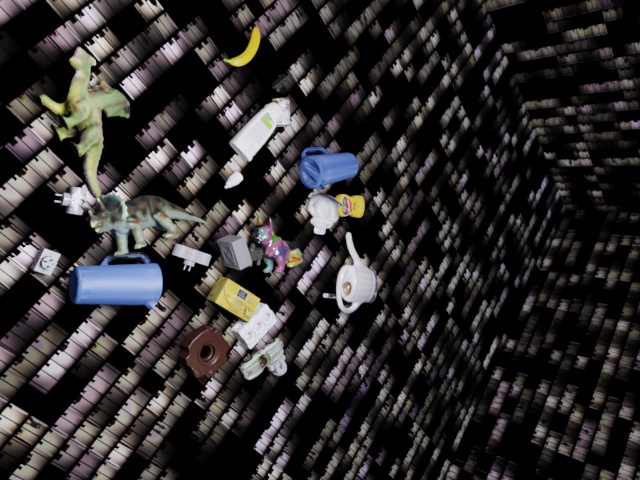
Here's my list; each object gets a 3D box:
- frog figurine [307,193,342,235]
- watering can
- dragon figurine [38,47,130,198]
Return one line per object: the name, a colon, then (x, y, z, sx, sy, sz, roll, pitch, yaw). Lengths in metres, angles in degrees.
frog figurine: (0.006, -0.105, 2.087, 0.137, 0.122, 0.160, 26, 84, -7)
watering can: (0.163, 0.150, 2.250, 0.223, 0.104, 0.349, 13, 83, -43)
dragon figurine: (-0.644, -0.348, 1.493, 0.247, 0.123, 0.401, -45, 138, -37)
